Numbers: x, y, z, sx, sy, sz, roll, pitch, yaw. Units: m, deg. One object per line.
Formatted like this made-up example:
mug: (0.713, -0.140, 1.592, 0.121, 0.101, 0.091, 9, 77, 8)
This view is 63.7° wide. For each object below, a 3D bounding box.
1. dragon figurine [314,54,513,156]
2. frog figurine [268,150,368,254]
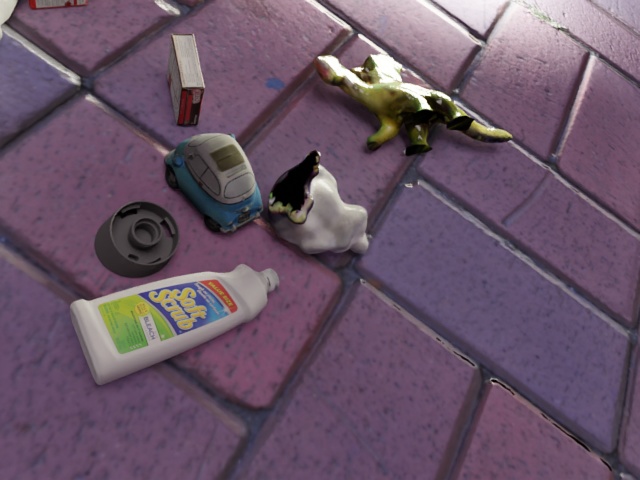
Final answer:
dragon figurine: (0.169, -0.279, 0.976, 0.411, 0.119, 0.248, -1, 55, -32)
frog figurine: (0.002, -0.039, 0.783, 0.157, 0.121, 0.141, 39, 36, -43)
